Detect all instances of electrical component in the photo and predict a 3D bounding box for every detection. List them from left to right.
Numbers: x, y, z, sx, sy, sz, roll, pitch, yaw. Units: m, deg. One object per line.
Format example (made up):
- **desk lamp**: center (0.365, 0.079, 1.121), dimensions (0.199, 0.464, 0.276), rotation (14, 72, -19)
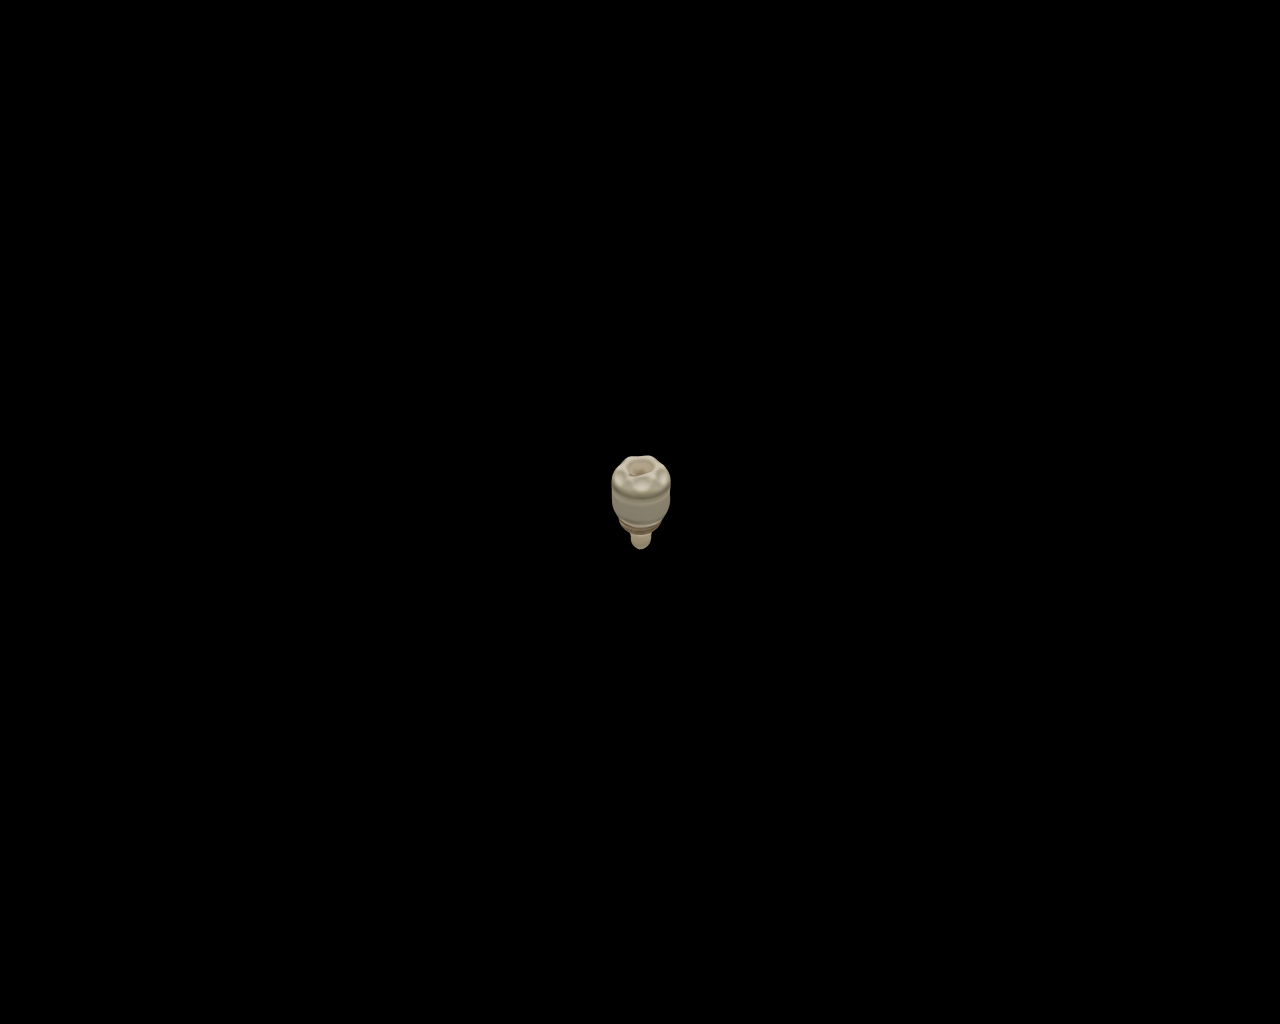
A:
- **electrical component**: center (0.001, -0.003, 0.650), dimensions (0.035, 0.061, 0.035), rotation (0, 35, 0)
